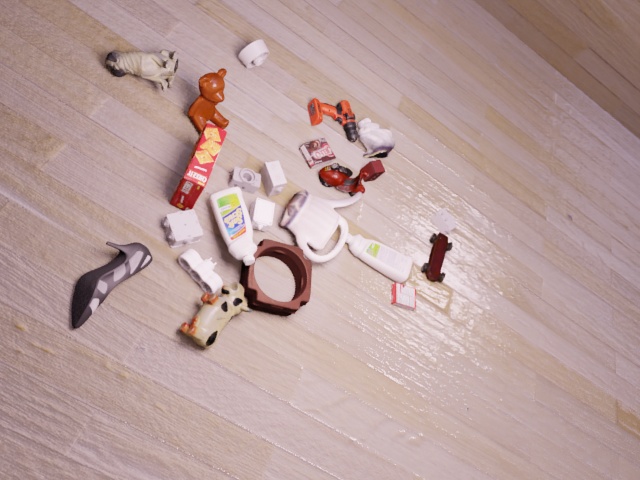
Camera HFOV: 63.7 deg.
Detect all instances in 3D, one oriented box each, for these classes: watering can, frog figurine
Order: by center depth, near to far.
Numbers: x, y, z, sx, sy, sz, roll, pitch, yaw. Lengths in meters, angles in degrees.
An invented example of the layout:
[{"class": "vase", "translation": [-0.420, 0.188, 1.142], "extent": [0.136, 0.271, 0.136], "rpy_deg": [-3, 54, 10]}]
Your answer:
[{"class": "watering can", "translation": [0.005, -0.085, 1.686], "extent": [0.223, 0.102, 0.355], "rpy_deg": [35, 52, -10]}, {"class": "frog figurine", "translation": [0.214, -0.401, 1.979], "extent": [0.138, 0.121, 0.160], "rpy_deg": [-10, 82, -15]}]
